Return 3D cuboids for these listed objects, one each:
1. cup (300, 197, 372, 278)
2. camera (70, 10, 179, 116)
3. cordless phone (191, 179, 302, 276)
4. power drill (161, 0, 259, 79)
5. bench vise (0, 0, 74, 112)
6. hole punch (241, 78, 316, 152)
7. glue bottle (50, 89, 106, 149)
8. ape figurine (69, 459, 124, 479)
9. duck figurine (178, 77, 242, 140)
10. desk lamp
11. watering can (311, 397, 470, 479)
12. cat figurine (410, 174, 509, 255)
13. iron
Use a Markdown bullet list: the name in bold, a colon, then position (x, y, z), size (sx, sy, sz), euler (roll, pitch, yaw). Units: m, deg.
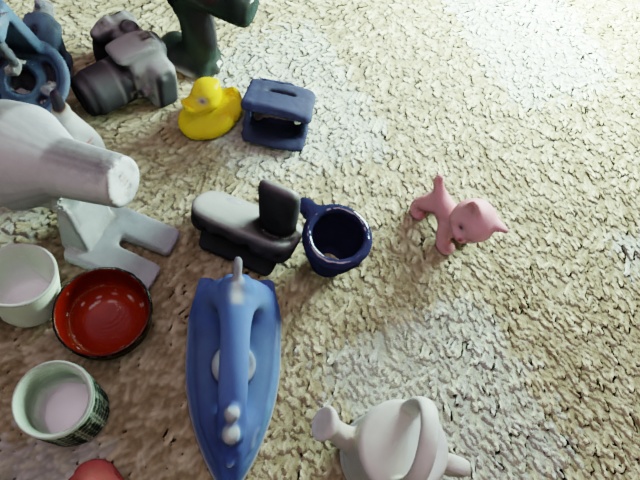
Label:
- **cup**: position (0.007, 0.003, 0.768), size (0.092, 0.095, 0.117), euler (-39, 76, -23)
- **camera**: position (-0.297, -0.253, 0.832), size (0.137, 0.101, 0.143), euler (-36, 75, -22)
- **cordless phone**: position (-0.089, -0.041, 0.721), size (0.147, 0.185, 0.094), euler (19, 63, 0)
- **power drill**: position (-0.203, -0.339, 0.829), size (0.229, 0.208, 0.076), euler (20, 63, 0)
- **bench vise**: position (-0.399, -0.249, 0.746), size (0.122, 0.219, 0.207), euler (-13, 68, -15)
- **hole punch**: position (-0.063, -0.200, 0.853), size (0.108, 0.091, 0.101), euler (11, 64, -4)
- **glue bottle**: position (-0.318, -0.132, 0.731), size (0.037, 0.173, 0.078), euler (25, 64, 3)
- **ape figurine**: position (-0.241, 0.269, 0.602), size (0.078, 0.092, 0.076), euler (7, 64, -6)
- **duck figurine**: position (-0.161, -0.204, 0.841), size (0.105, 0.086, 0.077), euler (-33, 74, -22)
- **desk lamp**: position (-0.283, -0.053, 0.678), size (0.203, 0.213, 0.118), euler (21, 63, 1)
- **watering can**: position (0.078, 0.226, 0.620), size (0.173, 0.194, 0.101), euler (-3, 66, -11)
- **cat figurine**: position (0.197, -0.038, 0.807), size (0.067, 0.117, 0.127), euler (-31, 74, -21)
- **iron**: position (-0.098, 0.151, 0.654), size (0.119, 0.141, 0.258), euler (1, 65, -9)
